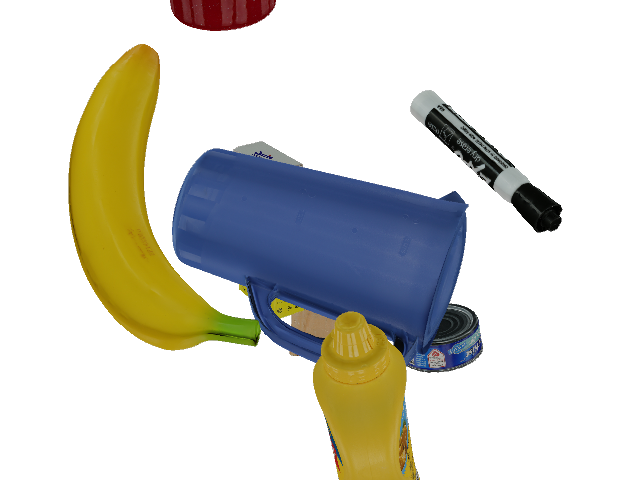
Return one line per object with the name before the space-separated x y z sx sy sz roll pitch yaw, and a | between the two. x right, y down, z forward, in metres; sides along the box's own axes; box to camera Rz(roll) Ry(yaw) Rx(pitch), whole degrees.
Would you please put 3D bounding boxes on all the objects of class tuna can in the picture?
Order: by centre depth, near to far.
tuna can | 0.121 0.098 1.086 0.086 0.034 0.086 -9 23 4

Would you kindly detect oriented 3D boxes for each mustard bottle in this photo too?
mustard bottle | 0.031 0.119 0.683 0.058 0.191 0.096 -6 40 5

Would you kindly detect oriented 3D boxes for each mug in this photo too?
mug | -0.088 -0.210 0.798 0.117 0.081 0.093 1 38 5

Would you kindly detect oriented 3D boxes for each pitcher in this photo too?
pitcher | -0.004 0.010 0.917 0.243 0.145 0.149 16 19 13

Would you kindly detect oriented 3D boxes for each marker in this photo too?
marker | 0.093 -0.045 0.603 0.020 0.020 0.121 0 38 -43

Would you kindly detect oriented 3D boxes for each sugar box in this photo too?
sugar box | -0.057 -0.012 1.178 0.048 0.176 0.093 -17 28 -27

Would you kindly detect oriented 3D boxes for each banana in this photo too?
banana | -0.091 -0.018 0.531 0.069 0.198 0.037 -13 -32 -16

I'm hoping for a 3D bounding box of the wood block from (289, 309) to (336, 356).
wood block | 0.010 0.041 1.388 0.090 0.206 0.091 4 23 0
